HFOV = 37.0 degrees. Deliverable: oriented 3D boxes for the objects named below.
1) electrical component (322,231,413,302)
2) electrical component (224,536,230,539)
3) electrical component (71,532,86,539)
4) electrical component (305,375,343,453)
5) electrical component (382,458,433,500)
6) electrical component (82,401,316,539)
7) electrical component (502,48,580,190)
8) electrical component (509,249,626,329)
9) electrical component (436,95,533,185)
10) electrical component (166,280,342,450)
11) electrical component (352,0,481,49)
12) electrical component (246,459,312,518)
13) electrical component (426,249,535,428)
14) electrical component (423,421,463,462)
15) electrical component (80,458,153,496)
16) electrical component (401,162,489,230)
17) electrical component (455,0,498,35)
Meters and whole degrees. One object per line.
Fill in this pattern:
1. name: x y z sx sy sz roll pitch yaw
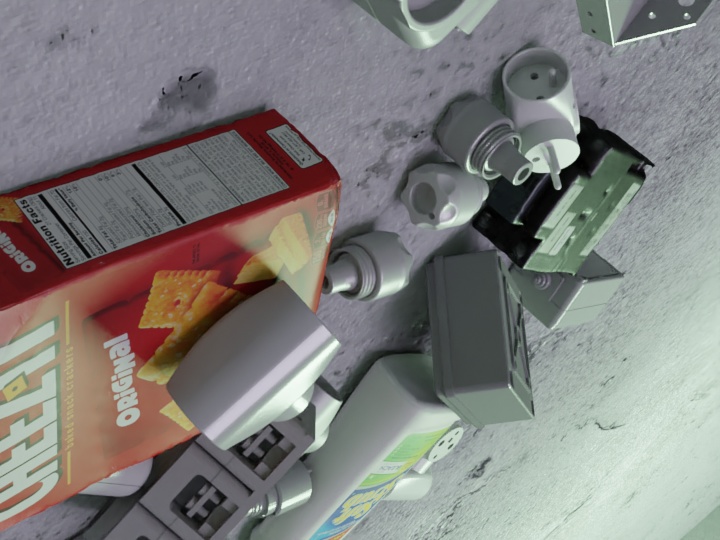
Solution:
1. electrical component: 0.000 0.000 0.692 0.062 0.043 0.043 -18 142 -39
2. electrical component: -0.124 0.245 0.852 0.081 0.042 0.064 -45 154 1
3. electrical component: -0.177 0.256 0.743 0.062 0.089 0.150 -29 148 -28
4. electrical component: -0.047 0.110 0.773 0.077 0.044 0.079 -47 152 3
5. electrical component: 0.043 0.175 0.983 0.079 0.043 0.077 -50 152 10
6. electrical component: -0.101 0.130 0.681 0.150 0.062 0.089 -47 -174 3
7. electrical component: 0.121 -0.090 0.702 0.044 0.079 0.077 -12 151 6
8. electrical component: 0.168 0.012 0.917 0.096 0.062 0.061 -6 133 -50
9. electrical component: 0.081 -0.078 0.677 0.043 0.062 0.043 -33 150 -22
10. electrical component: -0.047 0.053 0.540 0.077 0.043 0.079 -42 152 -4
11. electrical component: 0.021 -0.151 0.502 0.054 0.059 0.095 -45 152 -2
12. electrical component: -0.073 0.170 0.822 0.078 0.040 0.040 -15 140 -44
13. electrical component: 0.093 0.054 0.813 0.056 0.108 0.108 -9 157 16
14. electrical component: 0.056 0.132 0.931 0.045 0.055 0.045 -33 150 -22
15. electrical component: -0.160 0.105 0.614 0.043 0.043 0.081 -49 152 6
16. electrical component: 0.060 -0.050 0.707 0.062 0.043 0.043 -13 138 -48
17. electrical component: 0.064 -0.159 0.570 0.065 0.044 0.044 -49 153 16
